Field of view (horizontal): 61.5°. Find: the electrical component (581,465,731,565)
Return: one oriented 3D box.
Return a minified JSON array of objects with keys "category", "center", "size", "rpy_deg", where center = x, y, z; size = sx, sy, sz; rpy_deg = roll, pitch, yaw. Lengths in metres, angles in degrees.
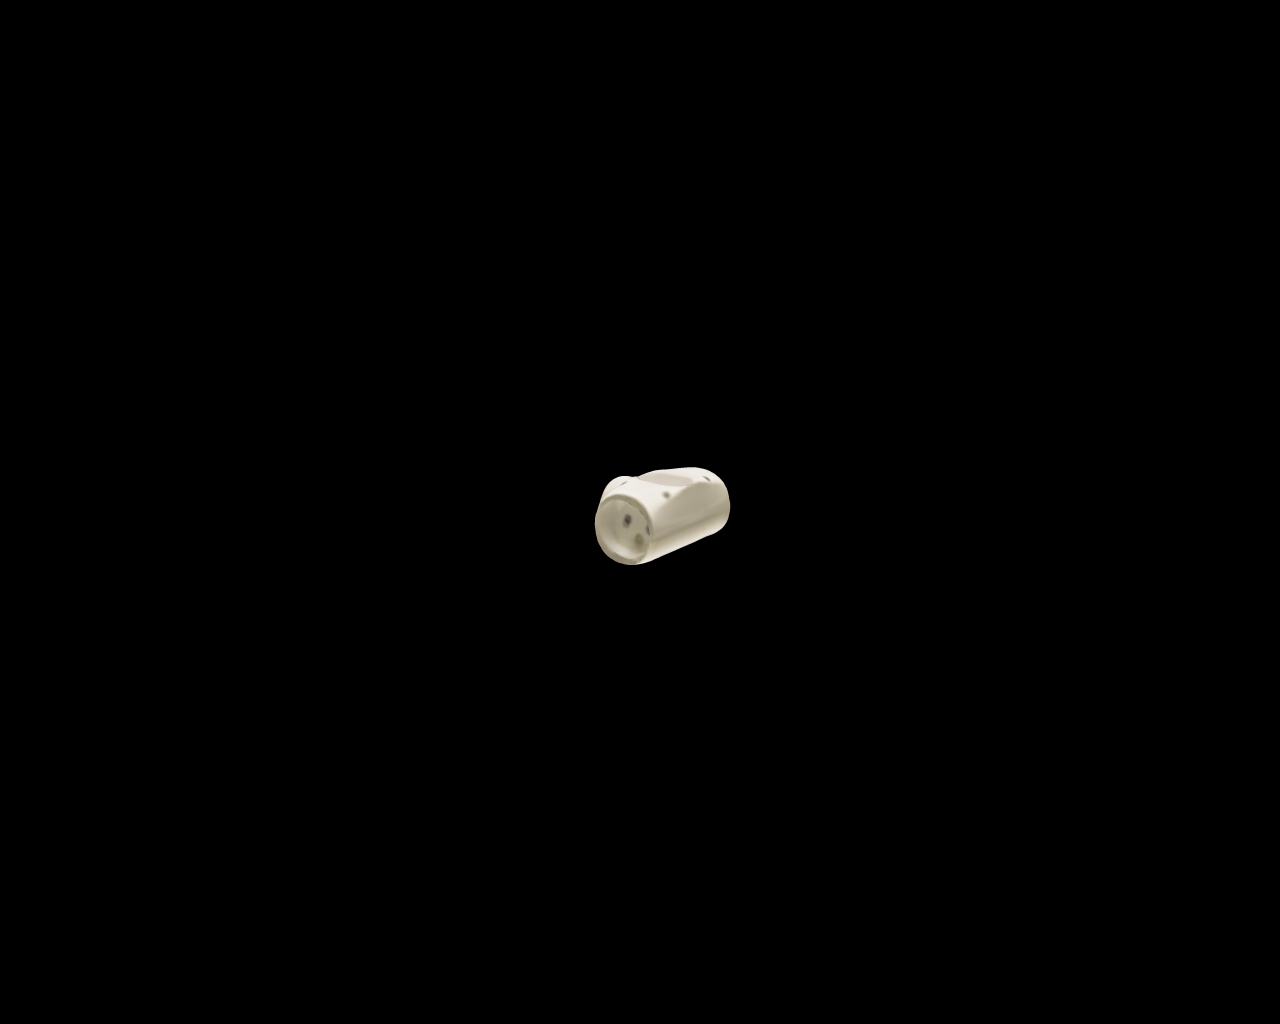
[{"category":"electrical component","center":[0.001,-0.003,0.650],"size":[0.079,0.043,0.077],"rpy_deg":[14,22,38]}]
